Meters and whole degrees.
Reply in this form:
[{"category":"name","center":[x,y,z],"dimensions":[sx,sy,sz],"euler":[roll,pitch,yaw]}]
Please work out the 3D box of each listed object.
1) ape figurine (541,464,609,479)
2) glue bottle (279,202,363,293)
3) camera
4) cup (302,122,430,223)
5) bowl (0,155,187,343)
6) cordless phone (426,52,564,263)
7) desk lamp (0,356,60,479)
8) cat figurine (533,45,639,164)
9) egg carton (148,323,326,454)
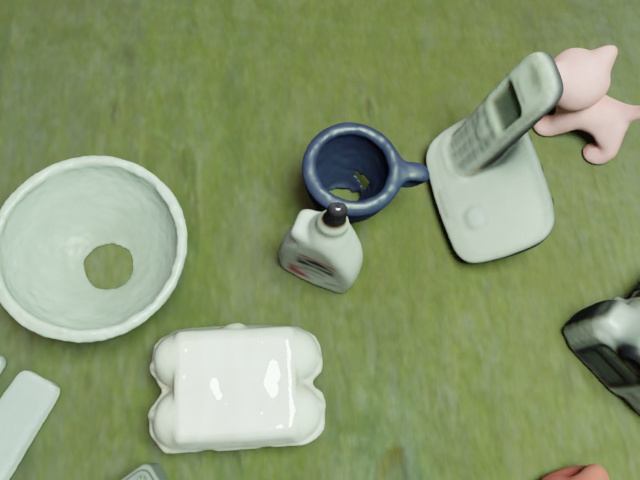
[{"category":"ape figurine","center":[0.230,0.229,0.484],"dimensions":[0.076,0.092,0.078],"euler":[27,72,4]},{"category":"glue bottle","center":[0.005,0.002,0.492],"dimensions":[0.078,0.173,0.037],"euler":[20,72,2]},{"category":"camera","center":[0.333,0.089,0.534],"dimensions":[0.137,0.101,0.143],"euler":[-40,80,-16]},{"category":"cup","center":[0.039,-0.052,0.554],"dimensions":[0.118,0.095,0.091],"euler":[1,72,-5]},{"category":"bowl","center":[-0.200,0.013,0.520],"dimensions":[0.167,0.074,0.167],"euler":[2,72,-5]},{"category":"cordless phone","center":[0.172,-0.068,0.524],"dimensions":[0.094,0.185,0.147],"euler":[-14,74,-9]},{"category":"desk lamp","center":[-0.310,0.165,0.388],"dimensions":[0.118,0.213,0.203],"euler":[25,72,3]},{"category":"cat figurine","center":[0.281,-0.150,0.596],"dimensions":[0.127,0.117,0.067],"euler":[27,72,4]},{"category":"egg carton","center":[-0.071,0.127,0.499],"dimensions":[0.150,0.069,0.107],"euler":[-3,73,-6]}]
